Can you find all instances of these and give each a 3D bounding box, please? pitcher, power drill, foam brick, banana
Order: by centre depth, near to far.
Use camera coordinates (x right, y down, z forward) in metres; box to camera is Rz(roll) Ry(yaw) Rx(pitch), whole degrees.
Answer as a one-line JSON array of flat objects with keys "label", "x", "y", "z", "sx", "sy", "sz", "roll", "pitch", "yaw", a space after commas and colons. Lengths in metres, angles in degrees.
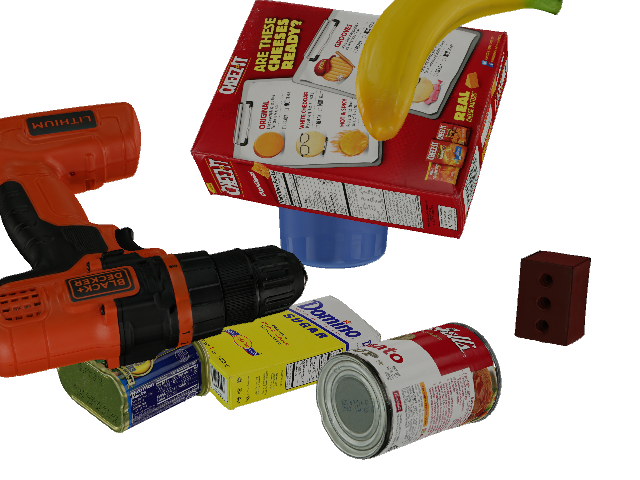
[{"label": "power drill", "x": -0.120, "y": -0.008, "z": 0.632, "sx": 0.184, "sy": 0.057, "sz": 0.188, "roll": -10, "pitch": 43, "yaw": -21}, {"label": "banana", "x": 0.071, "y": -0.126, "z": 0.637, "sx": 0.070, "sy": 0.037, "sz": 0.197, "roll": 33, "pitch": 52, "yaw": 24}, {"label": "foam brick", "x": 0.217, "y": 0.053, "z": 0.996, "sx": 0.053, "sy": 0.078, "sz": 0.051, "roll": 9, "pitch": 15, "yaw": 31}, {"label": "pitcher", "x": 0.026, "y": -0.101, "z": 1.056, "sx": 0.149, "sy": 0.243, "sz": 0.144, "roll": 12, "pitch": 19, "yaw": 33}]

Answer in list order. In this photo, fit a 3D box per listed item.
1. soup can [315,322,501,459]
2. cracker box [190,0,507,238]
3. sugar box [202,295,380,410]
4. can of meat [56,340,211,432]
[{"label": "soup can", "x": 0.056, "y": 0.094, "z": 0.677, "sx": 0.102, "sy": 0.068, "sz": 0.069, "roll": -10, "pitch": 6, "yaw": -40}, {"label": "cracker box", "x": 0.028, "y": -0.099, "z": 0.850, "sx": 0.214, "sy": 0.164, "sz": 0.072, "roll": 10, "pitch": -29, "yaw": 16}, {"label": "sugar box", "x": -0.037, "y": 0.108, "z": 1.071, "sx": 0.175, "sy": 0.048, "sz": 0.093, "roll": -16, "pitch": 33, "yaw": -30}, {"label": "can of meat", "x": -0.153, "y": 0.102, "z": 0.860, "sx": 0.083, "sy": 0.057, "sz": 0.102, "roll": -23, "pitch": 34, "yaw": -39}]
